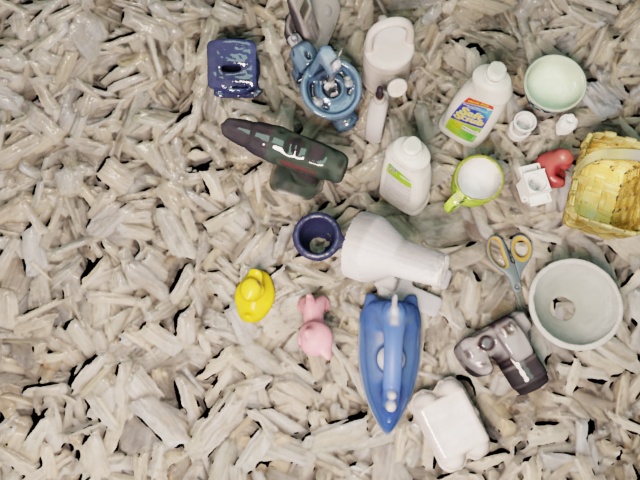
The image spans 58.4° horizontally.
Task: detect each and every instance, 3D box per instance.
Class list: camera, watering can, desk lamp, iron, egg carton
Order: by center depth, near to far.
[{"bbox_3d":[0.126,0.219,1.015,0.118,0.141,0.258,1,77,3],"label":"iron"},{"bbox_3d":[0.142,0.044,1.017,0.203,0.213,0.118,20,79,7],"label":"desk lamp"},{"bbox_3d":[0.233,0.328,1.023,0.107,0.069,0.150,-27,78,-3],"label":"egg carton"},{"bbox_3d":[0.336,0.213,1.028,0.143,0.101,0.137,-29,78,-4],"label":"camera"},{"bbox_3d":[0.138,-0.363,1.118,0.101,0.194,0.173,-30,78,-4],"label":"watering can"}]

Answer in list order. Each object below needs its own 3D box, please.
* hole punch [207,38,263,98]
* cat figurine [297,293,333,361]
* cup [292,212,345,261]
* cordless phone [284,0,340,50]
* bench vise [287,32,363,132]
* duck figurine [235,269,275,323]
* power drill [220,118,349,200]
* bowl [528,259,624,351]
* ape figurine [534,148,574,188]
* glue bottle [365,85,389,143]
[{"bbox_3d":[-0.177,-0.353,1.182,0.108,0.091,0.101,0,77,3],"label":"hole punch"},{"bbox_3d":[-0.011,0.159,1.047,0.067,0.118,0.128,-8,77,1],"label":"cat figurine"},{"bbox_3d":[0.010,0.004,1.092,0.117,0.095,0.092,11,78,5],"label":"cup"},{"bbox_3d":[-0.020,-0.476,1.155,0.094,0.185,0.148,17,79,7],"label":"cordless phone"},{"bbox_3d":[-0.007,-0.321,1.102,0.207,0.220,0.121,37,82,10],"label":"bench vise"},{"bbox_3d":[-0.128,0.103,1.081,0.077,0.086,0.104,10,78,5],"label":"duck figurine"},{"bbox_3d":[-0.060,-0.147,1.071,0.229,0.208,0.076,15,78,6],"label":"power drill"},{"bbox_3d":[0.459,0.122,1.057,0.167,0.075,0.167,0,77,2],"label":"bowl"},{"bbox_3d":[0.459,-0.147,1.108,0.076,0.092,0.078,30,80,9],"label":"ape figurine"},{"bbox_3d":[0.112,-0.253,1.105,0.037,0.173,0.078,12,78,6],"label":"glue bottle"}]
